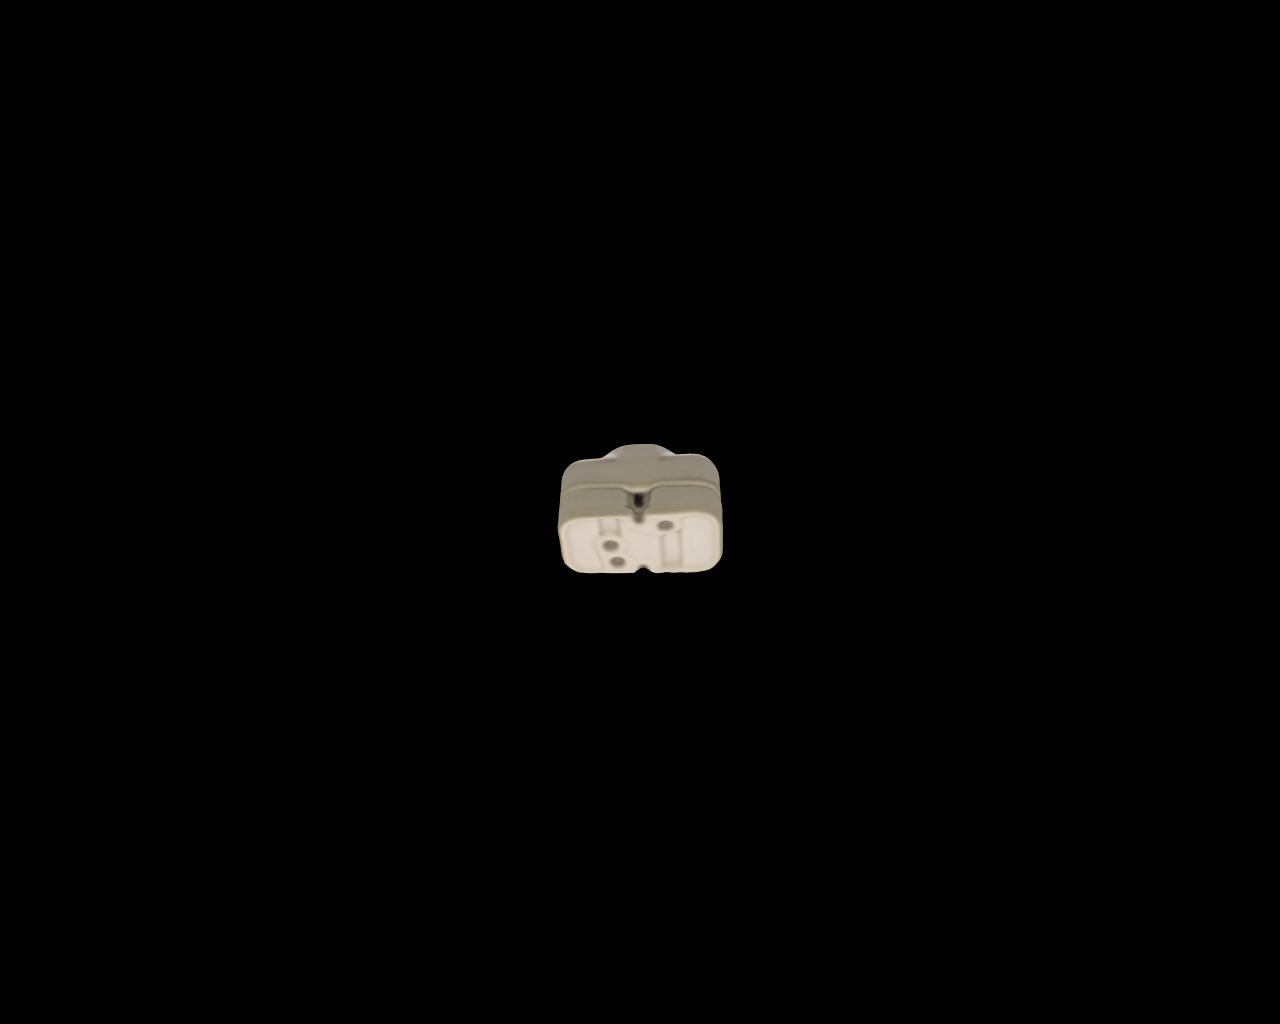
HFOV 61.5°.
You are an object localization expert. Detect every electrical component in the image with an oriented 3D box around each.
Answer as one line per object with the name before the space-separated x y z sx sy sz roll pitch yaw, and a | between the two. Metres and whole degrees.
electrical component | 0.001 -0.003 0.650 0.095 0.059 0.053 -2 -43 2
